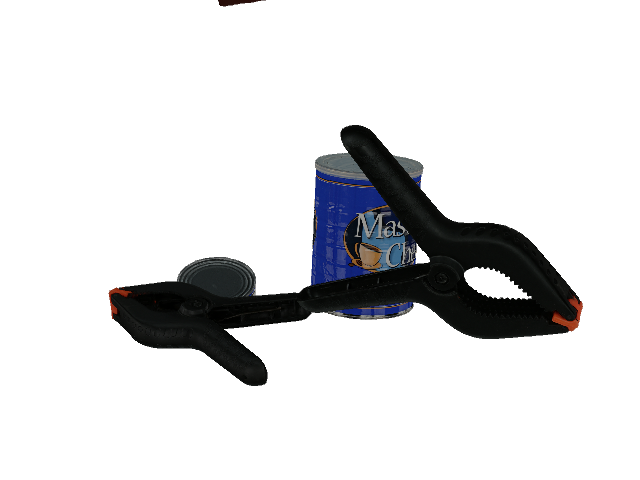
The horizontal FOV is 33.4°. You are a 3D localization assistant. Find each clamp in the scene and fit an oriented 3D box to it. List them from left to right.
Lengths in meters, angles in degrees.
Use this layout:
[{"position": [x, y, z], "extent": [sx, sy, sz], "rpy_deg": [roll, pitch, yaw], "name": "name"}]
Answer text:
[{"position": [-0.093, 0.064, 0.901], "extent": [0.172, 0.039, 0.120], "rpy_deg": [17, 27, 23], "name": "clamp"}, {"position": [0.088, 0.009, 0.769], "extent": [0.210, 0.165, 0.036], "rpy_deg": [16, 36, 13], "name": "clamp"}]

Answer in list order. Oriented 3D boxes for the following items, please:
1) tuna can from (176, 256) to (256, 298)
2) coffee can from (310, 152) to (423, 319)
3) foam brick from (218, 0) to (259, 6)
[{"position": [-0.113, 0.056, 1.166], "extent": [0.086, 0.034, 0.086], "rpy_deg": [2, 36, -1], "name": "tuna can"}, {"position": [0.043, -0.007, 1.027], "extent": [0.103, 0.140, 0.103], "rpy_deg": [2, 15, -1], "name": "coffee can"}, {"position": [-0.072, -0.255, 0.947], "extent": [0.053, 0.051, 0.078], "rpy_deg": [-7, -40, 7], "name": "foam brick"}]
